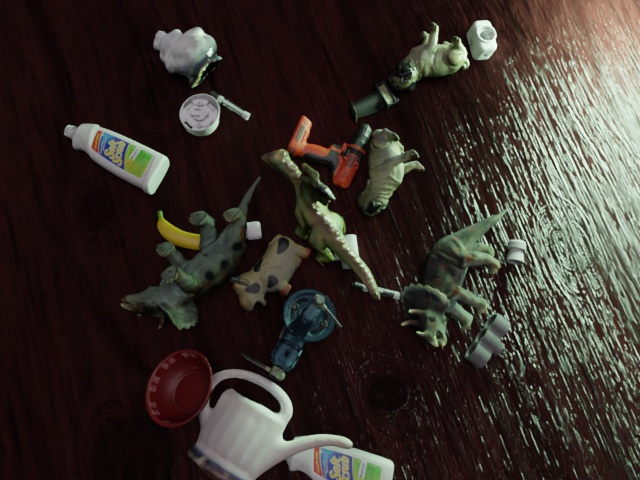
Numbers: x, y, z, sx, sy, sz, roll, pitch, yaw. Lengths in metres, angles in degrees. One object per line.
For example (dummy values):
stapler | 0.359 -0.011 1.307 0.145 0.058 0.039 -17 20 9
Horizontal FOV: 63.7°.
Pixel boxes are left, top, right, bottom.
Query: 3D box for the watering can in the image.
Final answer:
watering can | -0.126 0.419 1.078 0.350 0.102 0.227 25 72 19

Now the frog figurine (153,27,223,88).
frog figurine | -0.343 -0.482 1.299 0.159 0.123 0.137 41 94 -8

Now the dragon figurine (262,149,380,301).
dragon figurine | 0.003 -0.058 1.147 0.123 0.238 0.416 -37 63 -10
